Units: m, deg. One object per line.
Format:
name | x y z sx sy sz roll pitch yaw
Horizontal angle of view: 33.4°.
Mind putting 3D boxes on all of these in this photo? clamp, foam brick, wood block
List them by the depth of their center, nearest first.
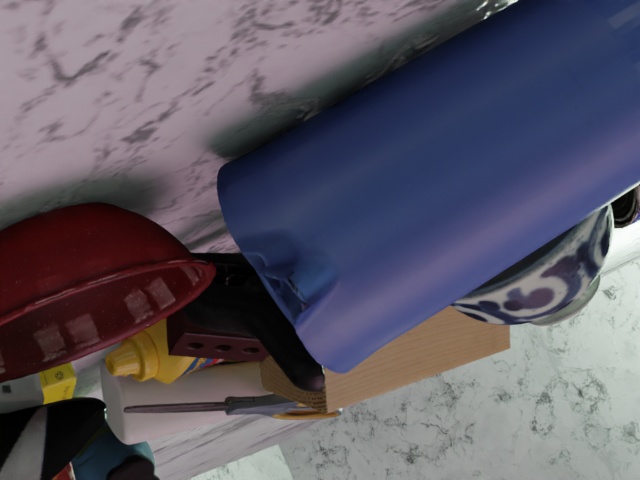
clamp | -0.023 0.039 0.694 0.120 0.172 0.039 -17 122 -43
foam brick | -0.073 0.058 0.804 0.078 0.051 0.053 6 156 -19
wood block | 0.056 0.066 0.893 0.205 0.091 0.090 -13 -165 -37

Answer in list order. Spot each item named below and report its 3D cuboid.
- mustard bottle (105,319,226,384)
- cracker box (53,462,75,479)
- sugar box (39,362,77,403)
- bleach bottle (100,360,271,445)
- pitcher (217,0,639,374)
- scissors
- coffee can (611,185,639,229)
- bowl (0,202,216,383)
mustard bottle | -0.091 0.077 0.897 0.191 0.058 0.096 -16 165 -35
cracker box | -0.308 0.201 0.848 0.163 0.072 0.214 -18 -178 -33
sugar box | -0.267 0.121 0.768 0.176 0.048 0.093 -22 168 -20
bleach bottle | -0.068 0.128 0.986 0.250 0.068 0.103 -9 -172 -21
pitcher | 0.078 -0.045 0.574 0.243 0.149 0.144 -31 142 13
scissors | -0.053 0.134 0.890 0.201 0.016 0.096 10 152 -38
coffee can | 0.276 -0.081 0.834 0.140 0.103 0.103 -22 168 -12
bowl | -0.140 0.024 0.577 0.162 0.055 0.162 -24 168 -6
